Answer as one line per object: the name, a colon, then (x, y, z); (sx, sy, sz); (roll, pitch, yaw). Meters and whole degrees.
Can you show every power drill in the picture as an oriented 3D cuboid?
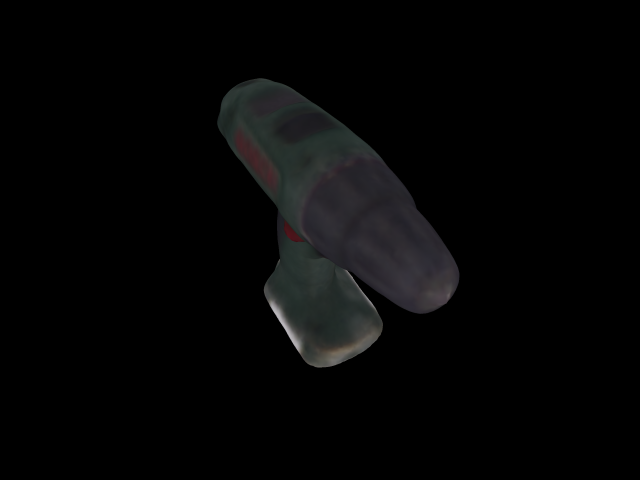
power drill: (0.004, 0.001, 0.400); (0.076, 0.208, 0.229); (-27, 58, -18)
